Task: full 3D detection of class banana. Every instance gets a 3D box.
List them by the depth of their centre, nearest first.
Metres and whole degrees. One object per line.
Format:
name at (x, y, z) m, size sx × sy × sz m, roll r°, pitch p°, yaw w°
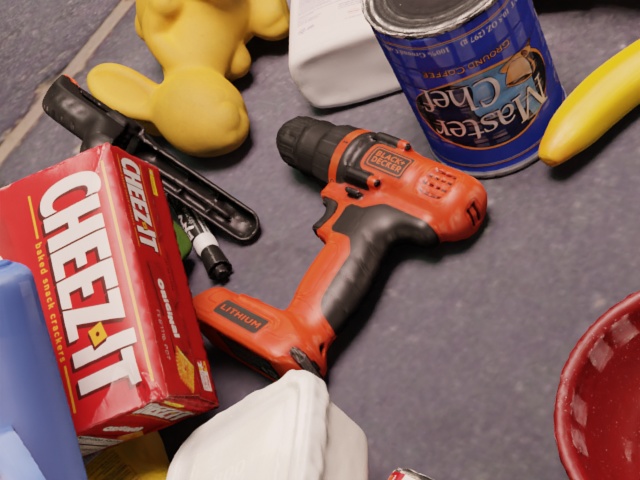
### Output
banana at (0.227, -0.113, 0.698) m, size 0.198 × 0.037 × 0.069 m, roll -27°, pitch 27°, yaw 12°

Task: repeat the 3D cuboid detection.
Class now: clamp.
clamp at (-0.154, -0.076, 0.788) m, size 0.210 × 0.164 × 0.036 m, roll 37°, pitch 96°, yaw 35°

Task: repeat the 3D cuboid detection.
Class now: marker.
marker at (-0.095, -0.009, 0.816) m, size 0.020 × 0.020 × 0.121 m, roll -35°, pitch 45°, yaw 0°

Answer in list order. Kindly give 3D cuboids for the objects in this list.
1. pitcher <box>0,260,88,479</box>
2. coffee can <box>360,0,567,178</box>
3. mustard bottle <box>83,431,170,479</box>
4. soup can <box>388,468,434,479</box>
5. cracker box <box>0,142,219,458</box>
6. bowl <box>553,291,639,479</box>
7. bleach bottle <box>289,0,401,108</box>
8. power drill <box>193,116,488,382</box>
pitcher at (-0.171, 0.137, 0.536) m, size 0.149 × 0.243 × 0.145 m, roll -9°, pitch 6°, yaw 9°
coffee can at (0.100, -0.124, 0.714) m, size 0.103 × 0.140 × 0.103 m, roll -15°, pitch 49°, yaw 18°
mustard bottle at (-0.106, 0.179, 0.643) m, size 0.096 × 0.058 × 0.192 m, roll -44°, pitch 46°, yaw -11°
soup can at (0.040, 0.179, 0.554) m, size 0.069 × 0.068 × 0.102 m, roll 21°, pitch 66°, yaw 39°
cracker box at (-0.187, 0.058, 0.655) m, size 0.214 × 0.072 × 0.164 m, roll -22°, pitch 71°, yaw 16°
bowl at (0.204, 0.095, 0.538) m, size 0.162 × 0.055 × 0.162 m, roll -16°, pitch 49°, yaw 18°
bleach bottle at (0.027, -0.221, 0.891) m, size 0.103 × 0.068 × 0.251 m, roll -14°, pitch 46°, yaw 18°
power drill at (-0.005, 0.001, 0.730) m, size 0.185 × 0.057 × 0.187 m, roll 25°, pitch 70°, yaw 41°
